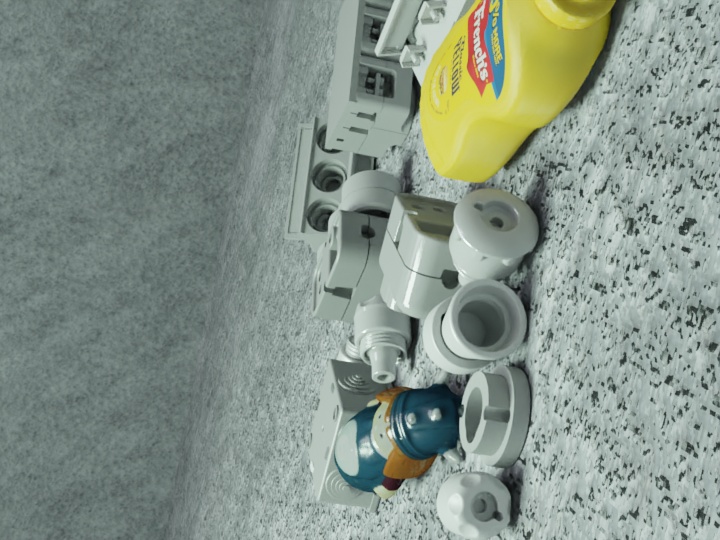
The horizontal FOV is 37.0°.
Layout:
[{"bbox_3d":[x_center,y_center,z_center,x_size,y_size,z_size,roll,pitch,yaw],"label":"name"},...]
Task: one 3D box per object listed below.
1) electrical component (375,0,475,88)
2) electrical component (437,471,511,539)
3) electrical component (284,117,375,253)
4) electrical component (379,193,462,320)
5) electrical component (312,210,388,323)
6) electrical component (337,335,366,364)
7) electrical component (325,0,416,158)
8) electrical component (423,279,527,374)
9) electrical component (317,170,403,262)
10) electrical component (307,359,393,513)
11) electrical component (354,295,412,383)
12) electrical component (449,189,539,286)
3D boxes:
[{"bbox_3d":[0.067,-0.177,0.706,0.121,0.079,0.063,116,138,-53],"label":"electrical component"},{"bbox_3d":[0.057,0.125,0.577,0.061,0.035,0.035,141,137,-75],"label":"electrical component"},{"bbox_3d":[-0.026,-0.081,1.057,0.063,0.079,0.121,69,-155,-69],"label":"electrical component"},{"bbox_3d":[0.047,-0.005,0.686,0.095,0.054,0.059,-111,33,-68],"label":"electrical component"},{"bbox_3d":[0.000,0.000,0.885,0.095,0.059,0.053,114,162,-48],"label":"electrical component"},{"bbox_3d":[-0.001,0.070,0.890,0.035,0.035,0.061,-108,32,-65],"label":"electrical component"},{"bbox_3d":[0.015,-0.188,0.964,0.089,0.062,0.150,126,151,-64],"label":"electrical component"},{"bbox_3d":[0.063,0.033,0.603,0.055,0.045,0.045,133,145,-69],"label":"electrical component"},{"bbox_3d":[-0.002,-0.039,0.941,0.138,0.052,0.073,114,162,-48],"label":"electrical component"},{"bbox_3d":[-0.007,0.126,0.839,0.099,0.048,0.099,-109,31,-66],"label":"electrical component"},{"bbox_3d":[0.017,0.053,0.801,0.043,0.043,0.062,115,159,-51],"label":"electrical component"},{"bbox_3d":[0.071,-0.012,0.607,0.062,0.048,0.048,105,169,-54],"label":"electrical component"}]
